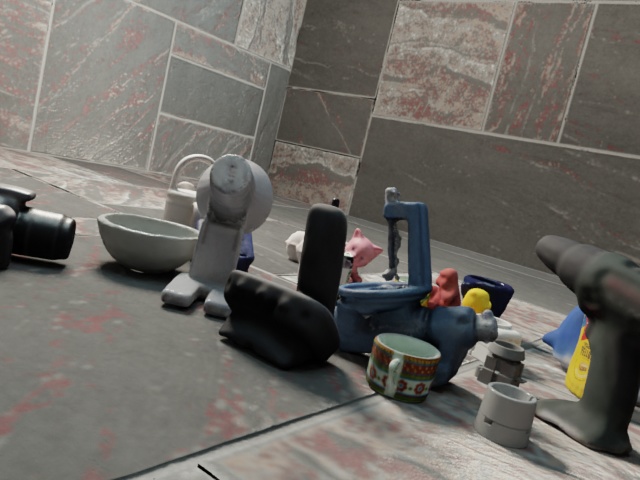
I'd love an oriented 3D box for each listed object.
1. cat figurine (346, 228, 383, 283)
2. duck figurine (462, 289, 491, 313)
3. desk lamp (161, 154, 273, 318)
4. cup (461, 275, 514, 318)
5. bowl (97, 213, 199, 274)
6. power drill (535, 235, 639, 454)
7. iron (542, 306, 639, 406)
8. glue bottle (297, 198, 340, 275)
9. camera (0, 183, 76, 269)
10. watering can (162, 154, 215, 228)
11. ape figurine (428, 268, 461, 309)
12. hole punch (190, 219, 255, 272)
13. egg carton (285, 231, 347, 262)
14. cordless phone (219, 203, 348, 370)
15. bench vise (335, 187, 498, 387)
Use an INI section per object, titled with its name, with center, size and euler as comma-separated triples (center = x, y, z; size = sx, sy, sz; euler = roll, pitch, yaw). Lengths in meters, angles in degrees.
[cat figurine]
center = 0.065, 0.030, 1.222
size = 0.127, 0.118, 0.067
euler = 19, 9, 37
[duck figurine]
center = 0.256, 0.124, 0.967
size = 0.077, 0.086, 0.105
euler = 20, 10, 43
[desk lamp]
center = -0.138, -0.019, 0.833
size = 0.118, 0.213, 0.203
euler = 13, 7, -5
[cup]
center = 0.288, 0.118, 1.037
size = 0.118, 0.095, 0.091
euler = 8, 9, -39
[bowl]
center = -0.273, 0.011, 0.914
size = 0.167, 0.075, 0.167
euler = 13, 7, -1
[power drill]
center = 0.315, 0.116, 0.647
size = 0.076, 0.208, 0.228
euler = 9, 8, -33
[iron]
center = 0.476, 0.162, 0.858
size = 0.119, 0.141, 0.257
euler = 8, 9, -34
[glue bottle]
center = 0.010, 0.004, 1.098
size = 0.078, 0.173, 0.037
euler = 12, 7, -9
[camera]
center = -0.414, -0.020, 0.787
size = 0.137, 0.101, 0.143
euler = 11, 7, -16
[watering can]
center = -0.256, -0.074, 1.125
size = 0.172, 0.194, 0.101
euler = 20, 10, 43
[ape figurine]
center = 0.243, 0.099, 1.116
size = 0.076, 0.092, 0.078
euler = 13, 7, 0
[hole punch]
center = -0.168, 0.016, 1.006
size = 0.109, 0.091, 0.101
euler = 11, 8, -21
[egg carton]
center = -0.001, 0.026, 1.330
size = 0.151, 0.069, 0.107
euler = 8, 9, -37
[cordless phone]
center = -0.035, 0.041, 0.669
size = 0.147, 0.185, 0.094
euler = 17, 8, 29
[bench vise]
center = 0.120, 0.055, 0.715
size = 0.207, 0.220, 0.121
euler = 14, 7, 6
